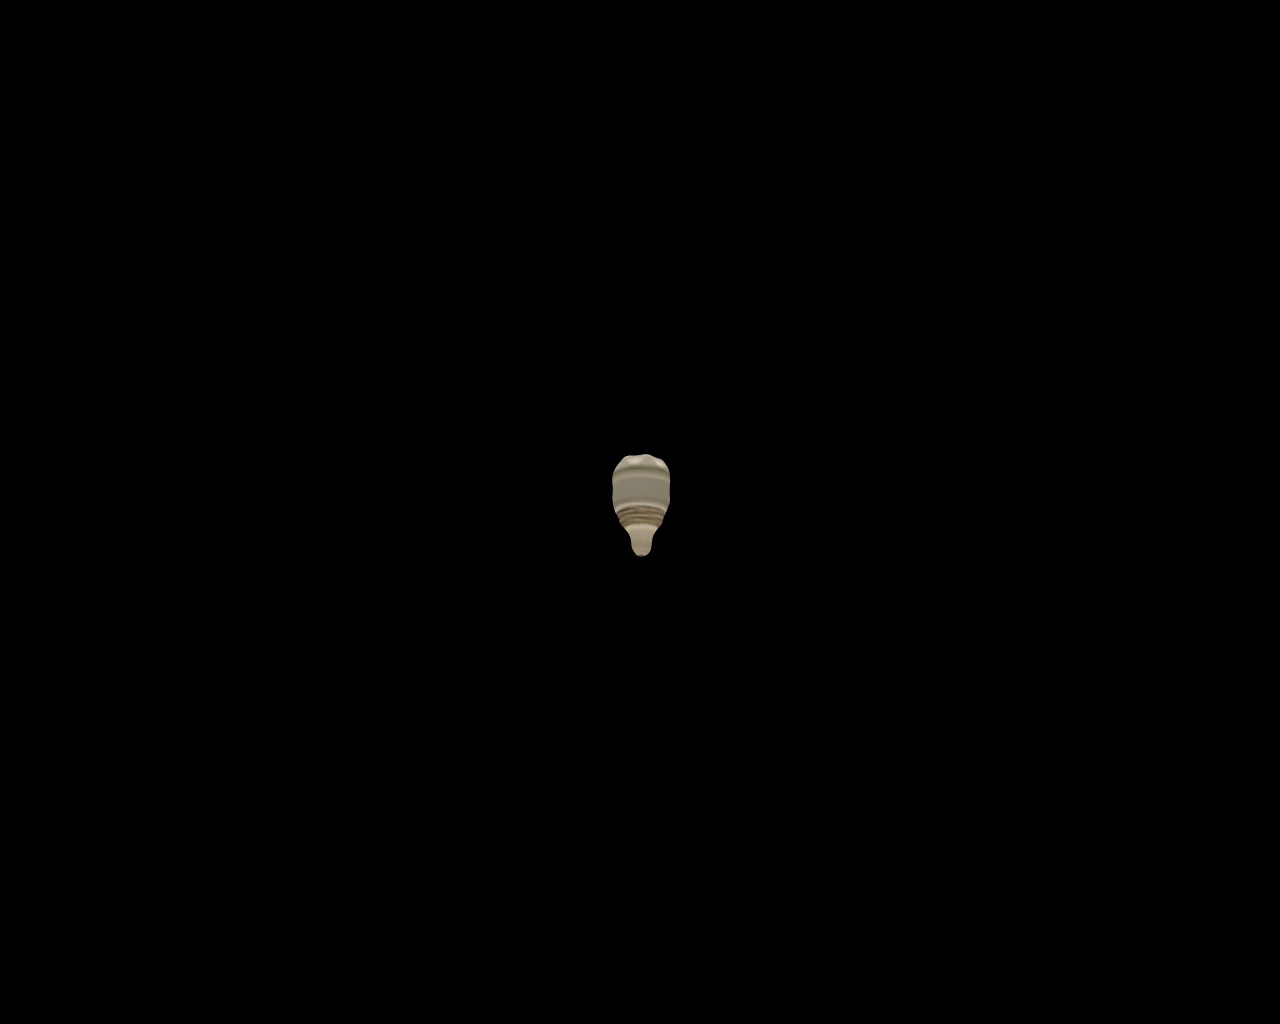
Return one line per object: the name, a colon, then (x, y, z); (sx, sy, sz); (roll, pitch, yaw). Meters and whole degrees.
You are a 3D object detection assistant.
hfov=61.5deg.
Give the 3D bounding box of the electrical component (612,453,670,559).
electrical component: (0.001, -0.003, 0.650); (0.035, 0.061, 0.035); (0, -16, 0)
